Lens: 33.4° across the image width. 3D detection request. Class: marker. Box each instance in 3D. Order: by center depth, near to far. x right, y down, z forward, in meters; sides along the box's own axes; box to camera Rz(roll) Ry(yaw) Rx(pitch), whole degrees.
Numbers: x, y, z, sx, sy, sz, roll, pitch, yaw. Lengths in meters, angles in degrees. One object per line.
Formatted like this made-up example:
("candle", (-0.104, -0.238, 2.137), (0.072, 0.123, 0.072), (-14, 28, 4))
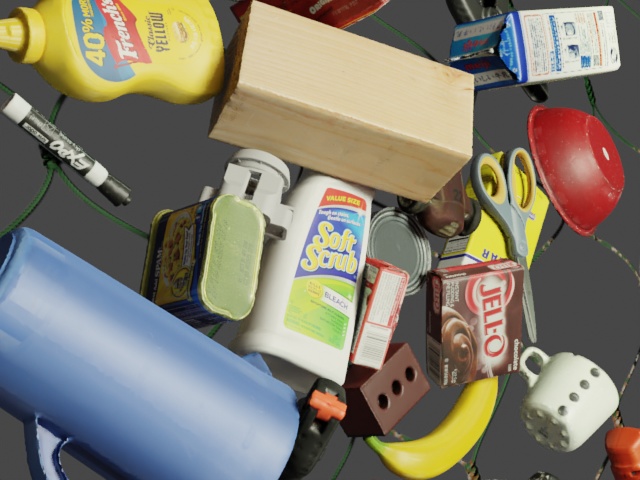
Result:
("marker", (-0.191, -0.066, 0.815), (0.121, 0.020, 0.020), (42, 55, -27))

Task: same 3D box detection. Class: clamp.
("clamp", (-0.010, 0.149, 0.842), (0.039, 0.172, 0.120), (22, 51, -7))
("clamp", (0.175, -0.233, 1.170), (0.164, 0.036, 0.210), (-27, 101, -43))

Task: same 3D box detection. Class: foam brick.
("foam brick", (0.052, 0.135, 0.960), (0.078, 0.051, 0.053), (-39, 106, -41))

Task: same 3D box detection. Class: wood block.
("wood block", (0.019, -0.115, 0.914), (0.206, 0.090, 0.091), (16, 58, -16))

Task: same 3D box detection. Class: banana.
("banana", (0.119, 0.179, 1.015), (0.197, 0.037, 0.069), (-22, 104, -45))

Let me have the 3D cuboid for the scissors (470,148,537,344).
("scissors", (0.187, -0.003, 1.076), (0.096, 0.016, 0.202), (17, 70, -33))

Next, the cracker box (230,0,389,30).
("cracker box", (0.047, -0.249, 0.974), (0.213, 0.164, 0.072), (-40, 104, -40))

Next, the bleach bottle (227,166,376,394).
("bleach bottle", (-0.006, 0.001, 0.936), (0.102, 0.068, 0.250), (28, 59, -30))

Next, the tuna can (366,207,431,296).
("tuna can", (0.064, 0.013, 1.012), (0.085, 0.034, 0.086), (12, 72, -39))

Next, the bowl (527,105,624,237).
("bowl", (0.297, -0.088, 1.203), (0.161, 0.055, 0.162), (34, 45, -41))

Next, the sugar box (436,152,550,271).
("sugar box", (0.178, 0.005, 1.108), (0.093, 0.048, 0.176), (39, 56, -28))

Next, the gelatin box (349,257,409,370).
("gelatin box", (0.047, 0.063, 0.937), (0.030, 0.073, 0.089), (16, 92, -10))

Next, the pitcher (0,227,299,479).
("pitcher", (-0.144, 0.108, 0.742), (0.242, 0.149, 0.145), (38, 96, -25))

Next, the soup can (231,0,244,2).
("soup can", (-0.103, -0.244, 0.904), (0.102, 0.069, 0.068), (3, 77, -42))

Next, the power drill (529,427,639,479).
("power drill", (0.300, 0.285, 1.142), (0.187, 0.057, 0.184), (-38, 109, -38))

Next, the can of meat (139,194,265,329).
("can of meat", (-0.092, 0.019, 0.838), (0.057, 0.084, 0.102), (22, 66, -37))

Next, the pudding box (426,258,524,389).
("pudding box", (0.148, 0.079, 1.026), (0.089, 0.039, 0.113), (-8, 111, -21))

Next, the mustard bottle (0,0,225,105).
("mustard bottle", (-0.167, -0.155, 0.832), (0.191, 0.058, 0.096), (-6, 82, -42))
